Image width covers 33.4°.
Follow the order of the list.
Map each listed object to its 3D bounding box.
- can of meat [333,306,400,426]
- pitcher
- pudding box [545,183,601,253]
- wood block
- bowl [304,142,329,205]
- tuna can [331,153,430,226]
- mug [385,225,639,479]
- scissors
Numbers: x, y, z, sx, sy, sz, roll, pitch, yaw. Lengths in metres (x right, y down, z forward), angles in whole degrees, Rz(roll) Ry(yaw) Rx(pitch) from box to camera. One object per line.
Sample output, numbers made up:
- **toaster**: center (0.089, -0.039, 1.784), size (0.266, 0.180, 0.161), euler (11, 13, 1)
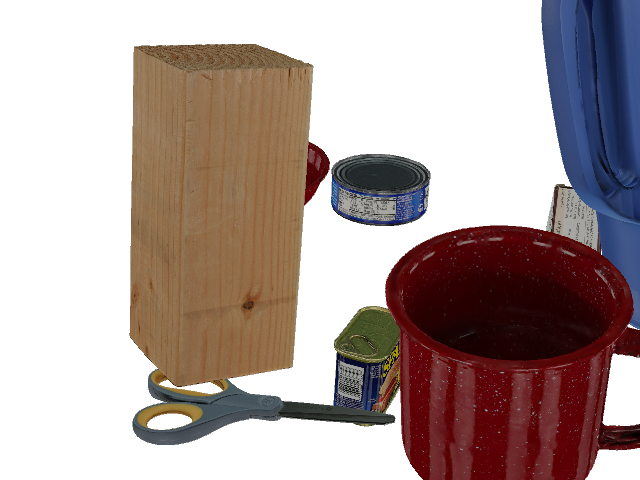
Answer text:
- **can of meat**: center (0.051, 0.129, 1.098), size (0.057, 0.084, 0.102), euler (13, 28, 19)
- **pitcher**: center (0.197, -0.068, 0.581), size (0.149, 0.243, 0.145), euler (-7, 22, 9)
- **pudding box**: center (0.174, 0.025, 0.750), size (0.039, 0.090, 0.113), euler (8, 32, 9)
- **wood block**: center (-0.069, -0.020, 0.707), size (0.090, 0.206, 0.090), euler (-6, 22, -29)
- **bowl**: center (-0.069, -0.070, 1.320), size (0.162, 0.055, 0.162), euler (-2, 33, 1)
- **tuna can**: center (0.052, -0.044, 0.925), size (0.086, 0.034, 0.086), euler (1, 26, -1)
- **mug**: center (0.084, 0.054, 0.424), size (0.117, 0.081, 0.093), euler (7, 34, 15)
- **scissors**: center (-0.055, 0.135, 0.801), size (0.202, 0.016, 0.096), euler (11, 33, 27)
